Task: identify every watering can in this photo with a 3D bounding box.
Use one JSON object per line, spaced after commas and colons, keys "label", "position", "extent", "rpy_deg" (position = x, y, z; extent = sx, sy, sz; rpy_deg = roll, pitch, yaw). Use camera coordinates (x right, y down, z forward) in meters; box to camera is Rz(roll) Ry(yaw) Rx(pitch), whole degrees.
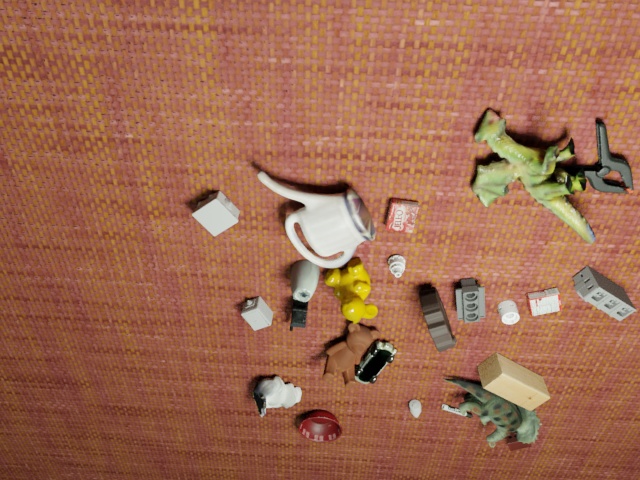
{"label": "watering can", "position": [0.004, -0.066, 1.310], "extent": [0.223, 0.106, 0.341], "rpy_deg": [-22, 122, 17]}

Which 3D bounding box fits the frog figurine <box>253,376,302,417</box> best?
{"label": "frog figurine", "position": [-0.144, 0.525, 1.775], "extent": [0.160, 0.124, 0.134], "rpy_deg": [-17, 124, -30]}

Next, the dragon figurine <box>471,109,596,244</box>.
{"label": "dragon figurine", "position": [0.490, -0.133, 1.236], "extent": [0.242, 0.125, 0.404], "rpy_deg": [-6, 124, 40]}
